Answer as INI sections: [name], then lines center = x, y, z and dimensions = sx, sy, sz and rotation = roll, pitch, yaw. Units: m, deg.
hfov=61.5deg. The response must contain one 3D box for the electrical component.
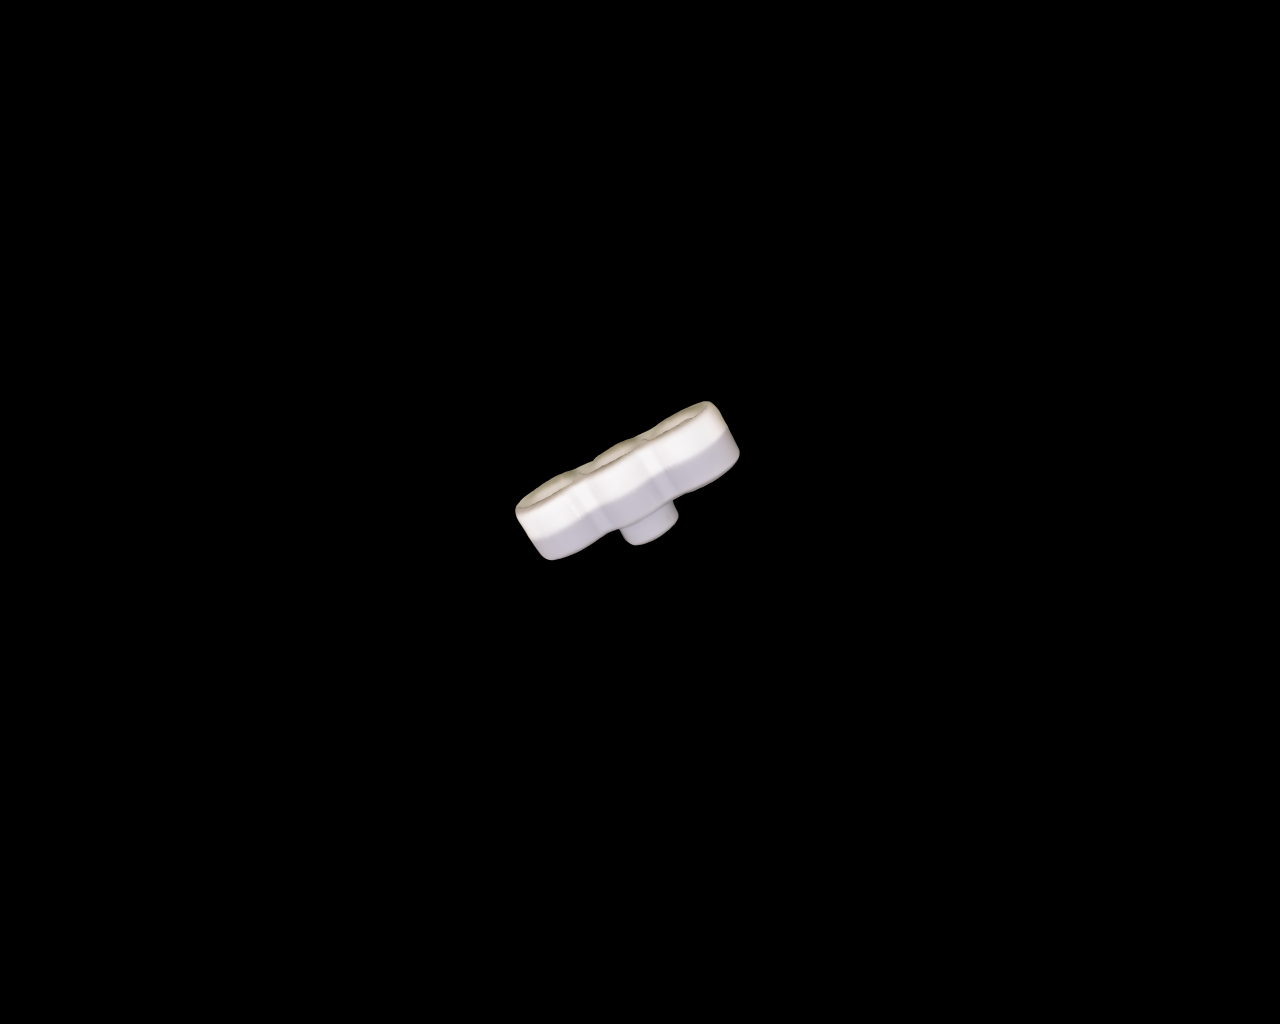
[electrical component]
center = 0.001, -0.003, 0.650
dimensions = 0.138, 0.073, 0.052
rotation = -27, 14, 7
